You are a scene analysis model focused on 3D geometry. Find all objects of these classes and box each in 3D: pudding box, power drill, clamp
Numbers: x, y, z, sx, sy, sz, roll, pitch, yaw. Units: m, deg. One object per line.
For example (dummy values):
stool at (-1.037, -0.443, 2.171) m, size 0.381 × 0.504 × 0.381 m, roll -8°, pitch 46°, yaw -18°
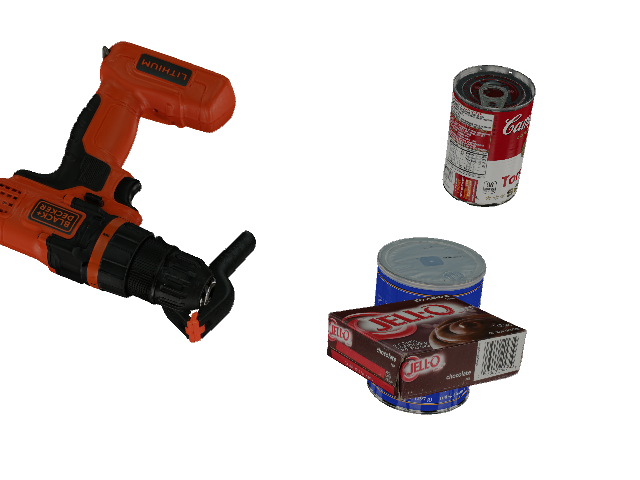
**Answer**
pudding box at (0.074, 0.073, 0.759) m, size 0.113 × 0.039 × 0.090 m, roll -5°, pitch 18°, yaw -33°
power drill at (-0.133, -0.049, 0.777) m, size 0.184 × 0.187 × 0.057 m, roll 21°, pitch -31°, yaw 8°
clamp at (-0.123, 0.043, 1.171) m, size 0.120 × 0.039 × 0.171 m, roll -13°, pitch 40°, yaw -3°

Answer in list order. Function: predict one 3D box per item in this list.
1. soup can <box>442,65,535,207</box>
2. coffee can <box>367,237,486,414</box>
soup can at (0.141, -0.088, 0.907) m, size 0.068 × 0.102 × 0.068 m, roll 1°, pitch 40°, yaw -1°
coffee can at (0.101, 0.081, 1.032) m, size 0.103 × 0.140 × 0.103 m, roll 3°, pitch 25°, yaw -1°
